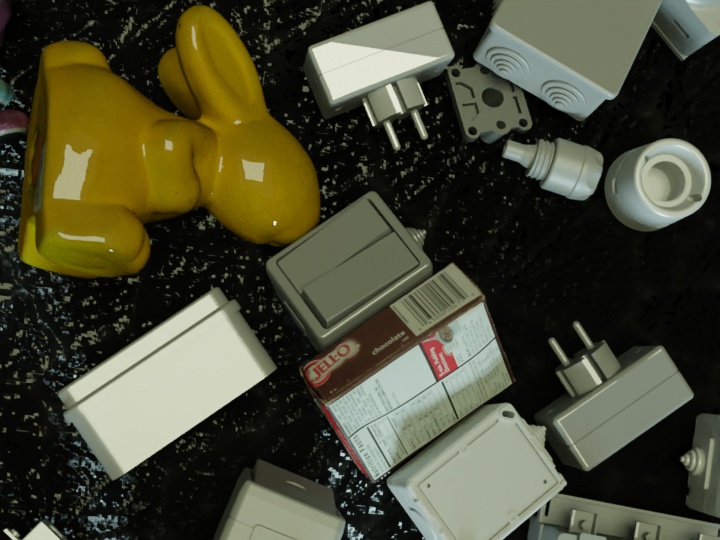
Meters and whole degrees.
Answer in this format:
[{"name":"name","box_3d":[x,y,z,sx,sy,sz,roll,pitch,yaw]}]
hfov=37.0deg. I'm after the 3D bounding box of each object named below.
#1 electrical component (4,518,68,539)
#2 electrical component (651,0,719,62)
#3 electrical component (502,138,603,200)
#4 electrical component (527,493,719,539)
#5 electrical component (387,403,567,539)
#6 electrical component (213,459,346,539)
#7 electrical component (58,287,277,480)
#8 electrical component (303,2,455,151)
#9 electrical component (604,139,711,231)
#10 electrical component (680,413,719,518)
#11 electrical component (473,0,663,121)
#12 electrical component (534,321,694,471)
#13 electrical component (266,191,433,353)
[{"name":"electrical component","box_3d":[-0.188,0.180,0.622,0.066,0.048,0.055,45,75,-1]},{"name":"electrical component","box_3d":[0.198,-0.246,0.694,0.105,0.060,0.186,-40,91,-8]},{"name":"electrical component","box_3d":[0.121,-0.068,0.683,0.061,0.035,0.035,18,83,-3]},{"name":"electrical component","box_3d":[0.166,0.185,0.652,0.121,0.063,0.078,12,84,-5]},{"name":"electrical component","box_3d":[0.073,0.124,0.651,0.096,0.061,0.061,-36,90,-16]},{"name":"electrical component","box_3d":[-0.047,0.149,0.614,0.062,0.096,0.061,23,83,-4]},{"name":"electrical component","box_3d":[-0.111,0.063,0.624,0.113,0.078,0.057,-34,92,-8]},{"name":"electrical component","box_3d":[0.018,-0.112,0.669,0.083,0.047,0.075,-22,89,-8]},{"name":"electrical component","box_3d":[0.190,-0.055,0.683,0.055,0.047,0.055,1,85,-6]},{"name":"electrical component","box_3d":[0.249,0.125,0.668,0.096,0.061,0.061,10,84,-6]},{"name":"electrical component","box_3d":[0.129,-0.153,0.676,0.100,0.048,0.099,30,70,-3]},{"name":"electrical component","box_3d":[0.146,0.069,0.668,0.083,0.047,0.075,-33,89,-8]},{"name":"electrical component","box_3d":[0.000,0.000,0.642,0.096,0.061,0.061,-34,70,-8]}]
